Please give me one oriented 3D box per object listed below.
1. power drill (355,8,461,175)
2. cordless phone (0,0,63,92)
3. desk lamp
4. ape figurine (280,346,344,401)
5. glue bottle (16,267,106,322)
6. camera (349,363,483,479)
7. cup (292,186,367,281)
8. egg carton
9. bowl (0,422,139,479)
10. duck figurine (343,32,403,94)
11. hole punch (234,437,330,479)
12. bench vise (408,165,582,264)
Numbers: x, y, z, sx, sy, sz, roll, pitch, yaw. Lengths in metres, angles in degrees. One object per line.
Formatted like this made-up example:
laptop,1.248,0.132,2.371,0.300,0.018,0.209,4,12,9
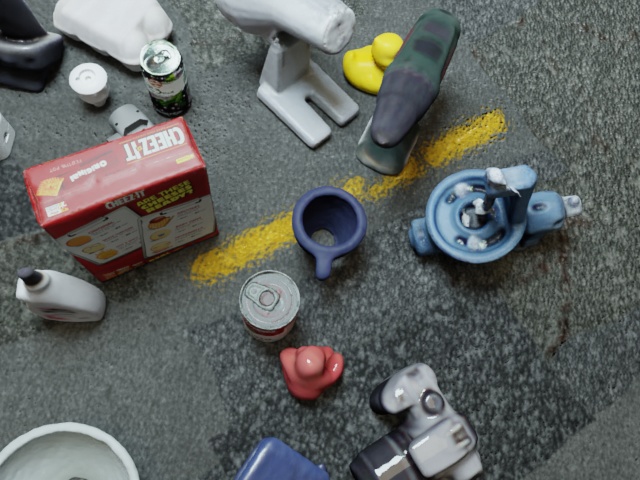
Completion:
power drill,0.106,-0.171,0.732,0.075,0.208,0.230,24,71,3
cordless phone,-0.424,-0.281,0.722,0.147,0.185,0.094,4,71,-5
desk lamp,-0.032,-0.262,0.744,0.118,0.213,0.203,-42,80,-17
ape figurine,-0.011,0.149,0.674,0.078,0.092,0.076,27,71,3
glue bottle,-0.294,0.058,0.630,0.078,0.173,0.037,-1,72,-6
camera,0.098,0.232,0.653,0.137,0.101,0.143,-28,77,-14
cup,0.007,0.003,0.723,0.091,0.095,0.118,7,71,-4
egg carton,-0.290,-0.309,0.808,0.150,0.069,0.107,27,71,3
bowl,-0.270,0.282,0.610,0.167,0.074,0.167,2,71,-6
duck figurine,0.087,-0.263,0.825,0.104,0.086,0.077,6,71,-4
hole punch,-0.046,0.280,0.627,0.101,0.091,0.109,31,71,5
bench vise,0.226,-0.051,0.699,0.207,0.219,0.121,-24,76,-13
